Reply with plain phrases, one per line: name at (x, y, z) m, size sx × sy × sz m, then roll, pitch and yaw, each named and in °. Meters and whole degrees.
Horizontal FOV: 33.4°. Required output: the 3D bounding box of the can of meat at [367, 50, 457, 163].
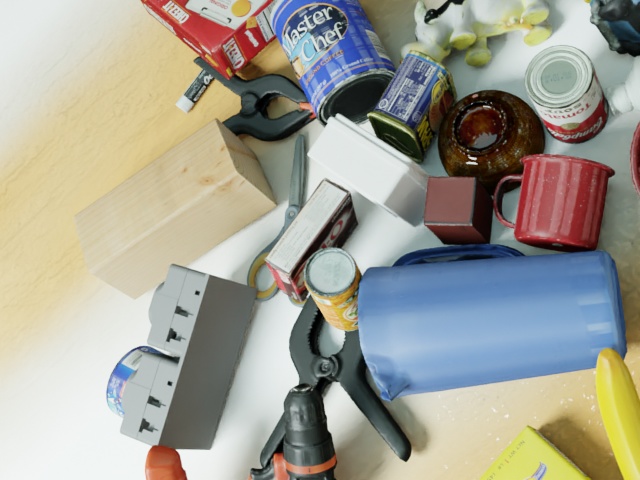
can of meat at (0.100, -0.141, 1.129) m, size 0.057 × 0.102 × 0.084 m, roll 28°, pitch 82°, yaw 19°

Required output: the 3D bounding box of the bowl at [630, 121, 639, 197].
bowl at (0.375, -0.078, 1.000) m, size 0.162 × 0.055 × 0.162 m, roll 2°, pitch 97°, yaw 18°

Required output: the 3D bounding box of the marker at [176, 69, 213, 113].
marker at (-0.132, -0.207, 1.298) m, size 0.020 × 0.020 × 0.121 m, roll 38°, pitch 92°, yaw 28°

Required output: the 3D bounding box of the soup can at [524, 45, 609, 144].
soup can at (0.247, -0.145, 1.066) m, size 0.069 × 0.102 × 0.068 m, roll -7°, pitch 73°, yaw 21°

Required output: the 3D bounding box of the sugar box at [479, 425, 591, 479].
sugar box at (0.231, 0.266, 0.987) m, size 0.176 × 0.048 × 0.093 m, roll 42°, pitch 94°, yaw 29°

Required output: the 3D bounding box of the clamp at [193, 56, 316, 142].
clamp at (-0.083, -0.165, 1.250) m, size 0.172 × 0.039 × 0.120 m, roll -5°, pitch 89°, yaw 17°

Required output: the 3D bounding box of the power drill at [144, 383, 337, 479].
power drill at (-0.075, 0.236, 1.061) m, size 0.187 × 0.057 × 0.184 m, roll -5°, pitch 104°, yaw 4°

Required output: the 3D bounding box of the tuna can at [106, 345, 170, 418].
tuna can at (-0.197, 0.161, 1.184) m, size 0.034 × 0.086 × 0.086 m, roll 22°, pitch 85°, yaw 29°

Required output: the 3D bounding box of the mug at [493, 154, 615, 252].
mug at (0.226, -0.035, 1.053) m, size 0.117 × 0.093 × 0.081 m, roll 7°, pitch 83°, yaw 29°

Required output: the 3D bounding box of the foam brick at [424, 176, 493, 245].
foam brick at (0.143, -0.029, 1.093) m, size 0.053 × 0.078 × 0.051 m, roll 1°, pitch 75°, yaw 22°

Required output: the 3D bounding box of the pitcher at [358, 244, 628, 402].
pitcher at (0.166, 0.070, 1.036) m, size 0.243 × 0.144 × 0.149 m, roll -8°, pitch 84°, yaw 18°

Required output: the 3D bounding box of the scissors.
scissors at (-0.046, -0.016, 1.207) m, size 0.096 × 0.016 × 0.202 m, roll -17°, pitch 69°, yaw 19°

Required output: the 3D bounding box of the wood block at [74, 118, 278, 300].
wood block at (-0.166, -0.033, 1.216) m, size 0.206 × 0.090 × 0.090 m, roll -33°, pitch 53°, yaw 12°

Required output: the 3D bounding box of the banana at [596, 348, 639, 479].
banana at (0.289, 0.189, 0.960) m, size 0.037 × 0.070 × 0.198 m, roll -21°, pitch 85°, yaw -10°

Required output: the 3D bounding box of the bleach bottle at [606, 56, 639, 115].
bleach bottle at (0.401, -0.186, 1.033) m, size 0.251 × 0.068 × 0.102 m, roll -19°, pitch 71°, yaw 20°

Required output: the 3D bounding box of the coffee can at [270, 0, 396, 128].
coffee can at (0.017, -0.208, 1.186) m, size 0.103 × 0.102 × 0.140 m, roll -31°, pitch 66°, yaw 13°

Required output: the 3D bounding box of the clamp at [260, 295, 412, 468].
clamp at (0.003, 0.144, 1.127) m, size 0.165 × 0.036 × 0.210 m, roll -15°, pitch 68°, yaw 17°

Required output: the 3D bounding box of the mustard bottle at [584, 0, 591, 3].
mustard bottle at (0.267, -0.338, 1.137) m, size 0.096 × 0.058 × 0.191 m, roll -15°, pitch 69°, yaw 15°

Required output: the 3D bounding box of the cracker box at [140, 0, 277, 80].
cracker box at (-0.089, -0.314, 1.258) m, size 0.213 × 0.072 × 0.164 m, roll -44°, pitch 61°, yaw -7°

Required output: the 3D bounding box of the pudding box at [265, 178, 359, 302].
pudding box at (-0.007, 0.001, 1.130) m, size 0.039 × 0.090 × 0.113 m, roll 30°, pitch 76°, yaw 16°
